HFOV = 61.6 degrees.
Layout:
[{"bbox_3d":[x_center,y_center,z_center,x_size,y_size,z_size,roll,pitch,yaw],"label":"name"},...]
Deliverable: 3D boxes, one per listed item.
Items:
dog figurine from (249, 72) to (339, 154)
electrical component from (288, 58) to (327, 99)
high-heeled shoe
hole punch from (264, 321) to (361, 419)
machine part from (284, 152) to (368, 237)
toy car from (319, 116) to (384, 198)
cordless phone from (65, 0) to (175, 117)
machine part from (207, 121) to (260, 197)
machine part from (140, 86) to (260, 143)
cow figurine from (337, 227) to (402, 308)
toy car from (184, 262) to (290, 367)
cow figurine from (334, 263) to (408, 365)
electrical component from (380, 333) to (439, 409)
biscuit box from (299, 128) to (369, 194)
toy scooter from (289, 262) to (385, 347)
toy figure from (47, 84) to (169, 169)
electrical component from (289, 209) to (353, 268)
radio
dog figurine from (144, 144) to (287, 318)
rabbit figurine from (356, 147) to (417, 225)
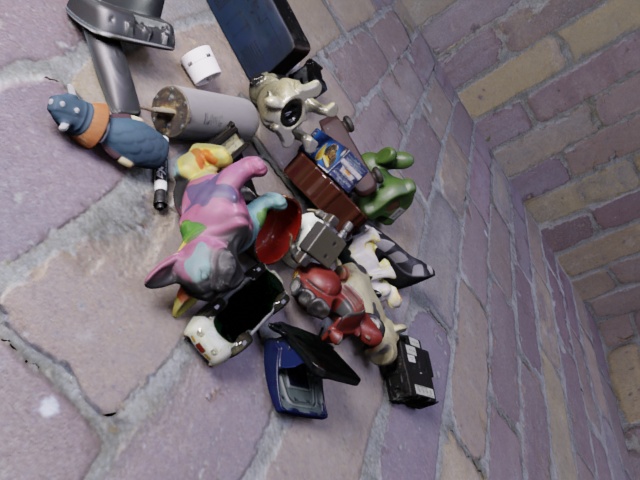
[{"bbox_3d":[-0.088,-0.254,0.958,0.191,0.121,0.172,37,1,29],"label":"dog figurine"},{"bbox_3d":[-0.025,-0.335,1.191,0.047,0.075,0.119,25,42,-46],"label":"electrical component"},{"bbox_3d":[0.160,0.028,1.163,0.248,0.086,0.145,2,66,-50],"label":"high-heeled shoe"},{"bbox_3d":[-0.023,0.188,0.767,0.142,0.092,0.116,25,14,-44],"label":"hole punch"},{"bbox_3d":[0.008,-0.083,0.988,0.179,0.056,0.179,46,5,-5],"label":"machine part"},{"bbox_3d":[0.061,-0.183,1.175,0.202,0.089,0.053,61,-2,15],"label":"toy car"},{"bbox_3d":[-0.266,-0.263,0.771,0.146,0.089,0.184,-17,91,-61],"label":"cordless phone"},{"bbox_3d":[-0.128,-0.106,0.836,0.084,0.039,0.138,-57,135,-37],"label":"machine part"},{"bbox_3d":[-0.173,-0.191,0.835,0.243,0.079,0.079,-12,76,-61],"label":"machine part"},{"bbox_3d":[0.093,0.066,1.035,0.068,0.098,0.167,-140,-153,-84],"label":"cow figurine"},{"bbox_3d":[-0.105,0.094,0.729,0.073,0.056,0.202,52,30,-4],"label":"toy car"},{"bbox_3d":[0.081,0.133,0.964,0.127,0.085,0.195,-13,76,-53],"label":"cow figurine"},{"bbox_3d":[0.166,0.246,1.024,0.114,0.058,0.134,32,41,-45],"label":"electrical component"},{"bbox_3d":[0.021,-0.158,1.041,0.062,0.059,0.203,42,4,-29],"label":"biscuit box"},{"bbox_3d":[0.016,0.108,0.840,0.184,0.075,0.135,40,21,13],"label":"toy scooter"},{"bbox_3d":[-0.264,-0.133,0.668,0.154,0.058,0.064,22,42,-42],"label":"toy figure"},{"bbox_3d":[-0.002,-0.001,0.850,0.078,0.102,0.045,32,-1,-43],"label":"electrical component"},{"bbox_3d":[-0.125,-0.435,1.059,0.229,0.131,0.073,61,31,-1],"label":"radio"},{"bbox_3d":[-0.154,-0.013,0.694,0.219,0.192,0.108,-56,148,-28],"label":"dog figurine"},{"bbox_3d":[0.135,-0.144,1.233,0.121,0.159,0.170,5,46,-45],"label":"rabbit figurine"}]
